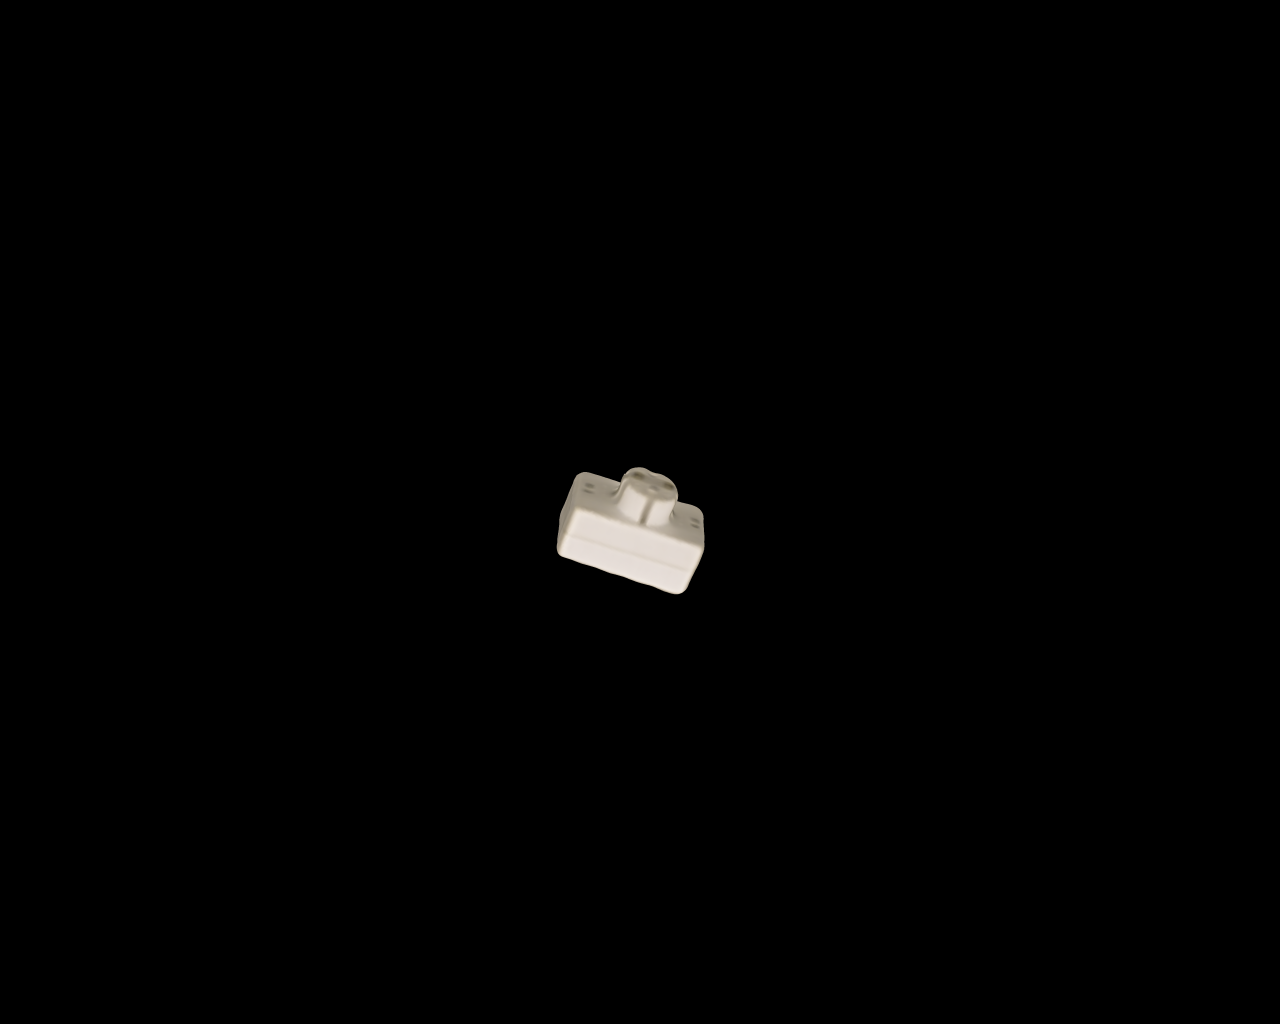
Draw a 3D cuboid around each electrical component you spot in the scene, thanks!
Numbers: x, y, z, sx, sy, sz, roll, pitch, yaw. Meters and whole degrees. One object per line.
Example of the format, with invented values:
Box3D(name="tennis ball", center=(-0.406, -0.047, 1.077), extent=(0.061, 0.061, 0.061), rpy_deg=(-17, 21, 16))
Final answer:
Box3D(name="electrical component", center=(0.001, -0.003, 0.650), extent=(0.083, 0.075, 0.047), rpy_deg=(18, 29, -10))
